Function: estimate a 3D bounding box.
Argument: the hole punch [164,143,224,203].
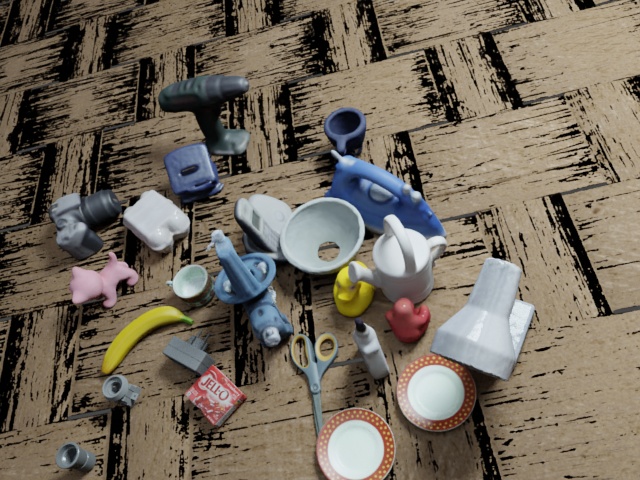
[{"bbox_3d":[-0.283,-0.150,1.283,0.108,0.091,0.101,-20,56,2],"label":"hole punch"}]

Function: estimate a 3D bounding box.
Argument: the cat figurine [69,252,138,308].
[{"bbox_3d":[-0.452,0.081,1.167,0.067,0.118,0.128,29,70,28],"label":"cat figurine"}]

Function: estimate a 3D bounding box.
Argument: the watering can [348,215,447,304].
[{"bbox_3d":[0.136,0.034,0.996,0.173,0.194,0.100,-41,58,-12],"label":"watering can"}]

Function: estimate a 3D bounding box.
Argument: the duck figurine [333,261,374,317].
[{"bbox_3d":[0.057,0.079,1.054,0.077,0.086,0.104,6,61,18],"label":"duck figurine"}]

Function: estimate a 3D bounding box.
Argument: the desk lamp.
[{"bbox_3d":[0.259,0.133,0.891,0.117,0.214,0.203,18,65,24],"label":"desk lamp"}]

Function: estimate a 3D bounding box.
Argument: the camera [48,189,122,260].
[{"bbox_3d":[-0.520,-0.053,1.279,0.137,0.101,0.143,-25,56,-1],"label":"camera"}]

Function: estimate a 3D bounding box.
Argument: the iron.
[{"bbox_3d":[0.127,-0.091,1.108,0.257,0.142,0.119,26,69,27],"label":"iron"}]

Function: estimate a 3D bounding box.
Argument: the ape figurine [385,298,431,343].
[{"bbox_3d":[0.150,0.132,0.994,0.077,0.092,0.076,9,62,20],"label":"ape figurine"}]

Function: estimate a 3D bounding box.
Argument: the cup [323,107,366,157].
[{"bbox_3d":[0.059,-0.211,1.228,0.091,0.095,0.118,0,59,15],"label":"cup"}]

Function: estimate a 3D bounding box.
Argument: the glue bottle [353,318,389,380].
[{"bbox_3d":[0.078,0.168,0.941,0.037,0.173,0.078,-26,56,-2],"label":"glue bottle"}]

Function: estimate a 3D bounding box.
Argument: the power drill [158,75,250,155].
[{"bbox_3d":[-0.235,-0.284,1.282,0.229,0.209,0.075,4,60,17],"label":"power drill"}]

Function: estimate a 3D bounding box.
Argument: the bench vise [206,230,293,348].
[{"bbox_3d":[-0.118,0.081,1.018,0.121,0.220,0.206,-43,58,-13],"label":"bench vise"}]

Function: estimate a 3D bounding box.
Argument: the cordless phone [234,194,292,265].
[{"bbox_3d":[-0.116,-0.045,1.117,0.094,0.185,0.147,-10,57,9],"label":"cordless phone"}]

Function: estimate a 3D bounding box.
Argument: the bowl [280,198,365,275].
[{"bbox_3d":[0.010,0.004,1.120,0.167,0.075,0.167,-7,58,11],"label":"bowl"}]

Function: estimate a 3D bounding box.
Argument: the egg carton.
[{"bbox_3d":[-0.355,-0.041,1.246,0.150,0.069,0.107,33,72,29],"label":"egg carton"}]
